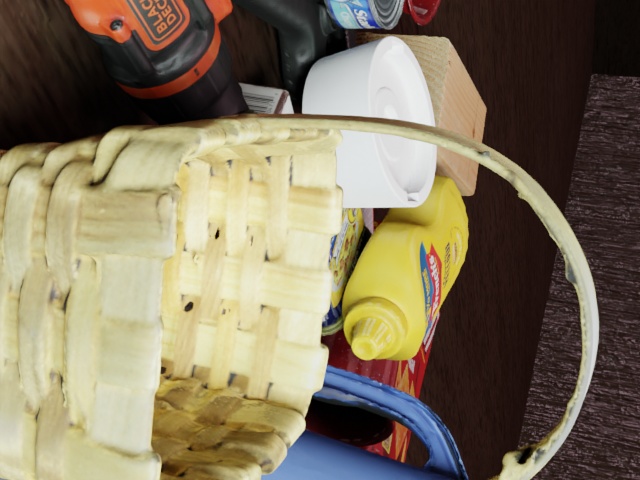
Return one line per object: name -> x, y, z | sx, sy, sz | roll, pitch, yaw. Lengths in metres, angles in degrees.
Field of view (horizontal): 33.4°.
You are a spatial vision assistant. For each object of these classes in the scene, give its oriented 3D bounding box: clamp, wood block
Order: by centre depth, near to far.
clamp -> -0.004, -0.163, 0.698 | 0.210, 0.036, 0.164 | 63, 39, -58
wood block -> 0.080, -0.101, 0.908 | 0.206, 0.090, 0.091 | 25, 73, -72

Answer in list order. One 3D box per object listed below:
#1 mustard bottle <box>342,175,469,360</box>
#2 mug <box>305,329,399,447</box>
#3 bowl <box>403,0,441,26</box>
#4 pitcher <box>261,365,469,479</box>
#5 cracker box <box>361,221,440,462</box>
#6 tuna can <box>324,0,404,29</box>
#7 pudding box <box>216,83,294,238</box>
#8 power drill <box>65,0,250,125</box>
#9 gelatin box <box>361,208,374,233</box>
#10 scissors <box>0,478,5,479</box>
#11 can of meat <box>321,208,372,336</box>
mustard bottle -> 0.058, 0.029, 0.750 | 0.191, 0.058, 0.096 | -51, 145, -59
mug -> 0.009, 0.091, 0.798 | 0.117, 0.093, 0.081 | 38, 48, -28
bowl -> 0.064, -0.253, 0.844 | 0.162, 0.055, 0.162 | 9, 90, -73
pitcher -> 0.029, 0.173, 0.612 | 0.144, 0.243, 0.149 | -45, 145, -68
cracker box -> 0.049, 0.115, 0.939 | 0.164, 0.072, 0.213 | 72, 30, -56
tuna can -> 0.029, -0.177, 0.679 | 0.086, 0.034, 0.086 | 4, 90, -70
pudding box -> -0.042, -0.023, 0.642 | 0.090, 0.039, 0.113 | 73, 32, -55
power drill -> -0.025, -0.138, 0.471 | 0.187, 0.057, 0.184 | -45, 146, -11
gelatin box -> 0.018, -0.011, 0.854 | 0.073, 0.030, 0.089 | -56, 149, -52
scissors -> -0.136, 0.099, 0.434 | 0.201, 0.016, 0.096 | 39, 59, -70
can of meat -> -0.005, 0.001, 0.741 | 0.084, 0.057, 0.102 | 73, 30, -50
